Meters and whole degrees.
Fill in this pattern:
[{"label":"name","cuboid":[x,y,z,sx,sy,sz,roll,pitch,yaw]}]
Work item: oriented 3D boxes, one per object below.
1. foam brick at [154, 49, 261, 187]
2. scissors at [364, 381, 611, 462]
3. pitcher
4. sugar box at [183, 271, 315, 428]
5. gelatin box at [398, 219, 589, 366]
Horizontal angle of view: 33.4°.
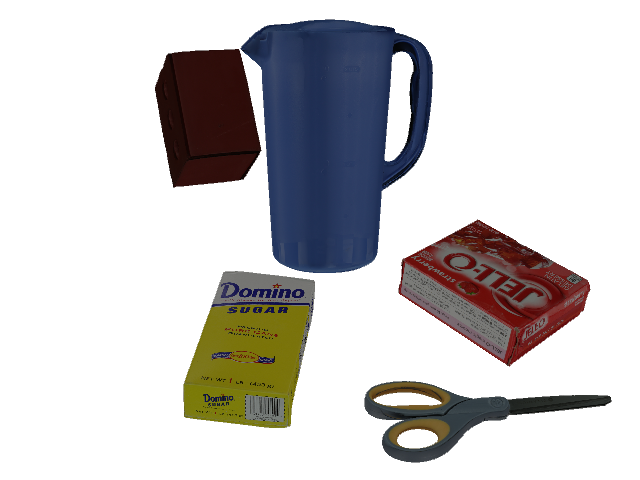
[{"label":"foam brick","cuboid":[-0.077,-0.083,0.718,0.051,0.078,0.053,-7,-17,-20]},{"label":"scissors","cuboid":[0.134,0.147,0.857,0.202,0.016,0.096,4,33,8]},{"label":"pitcher","cuboid":[0.016,-0.096,1.063,0.149,0.243,0.144,10,18,33]},{"label":"sugar box","cuboid":[-0.061,0.094,0.969,0.093,0.048,0.176,6,34,3]},{"label":"gelatin box","cuboid":[0.104,0.028,0.642,0.073,0.030,0.089,-26,45,-37]}]
